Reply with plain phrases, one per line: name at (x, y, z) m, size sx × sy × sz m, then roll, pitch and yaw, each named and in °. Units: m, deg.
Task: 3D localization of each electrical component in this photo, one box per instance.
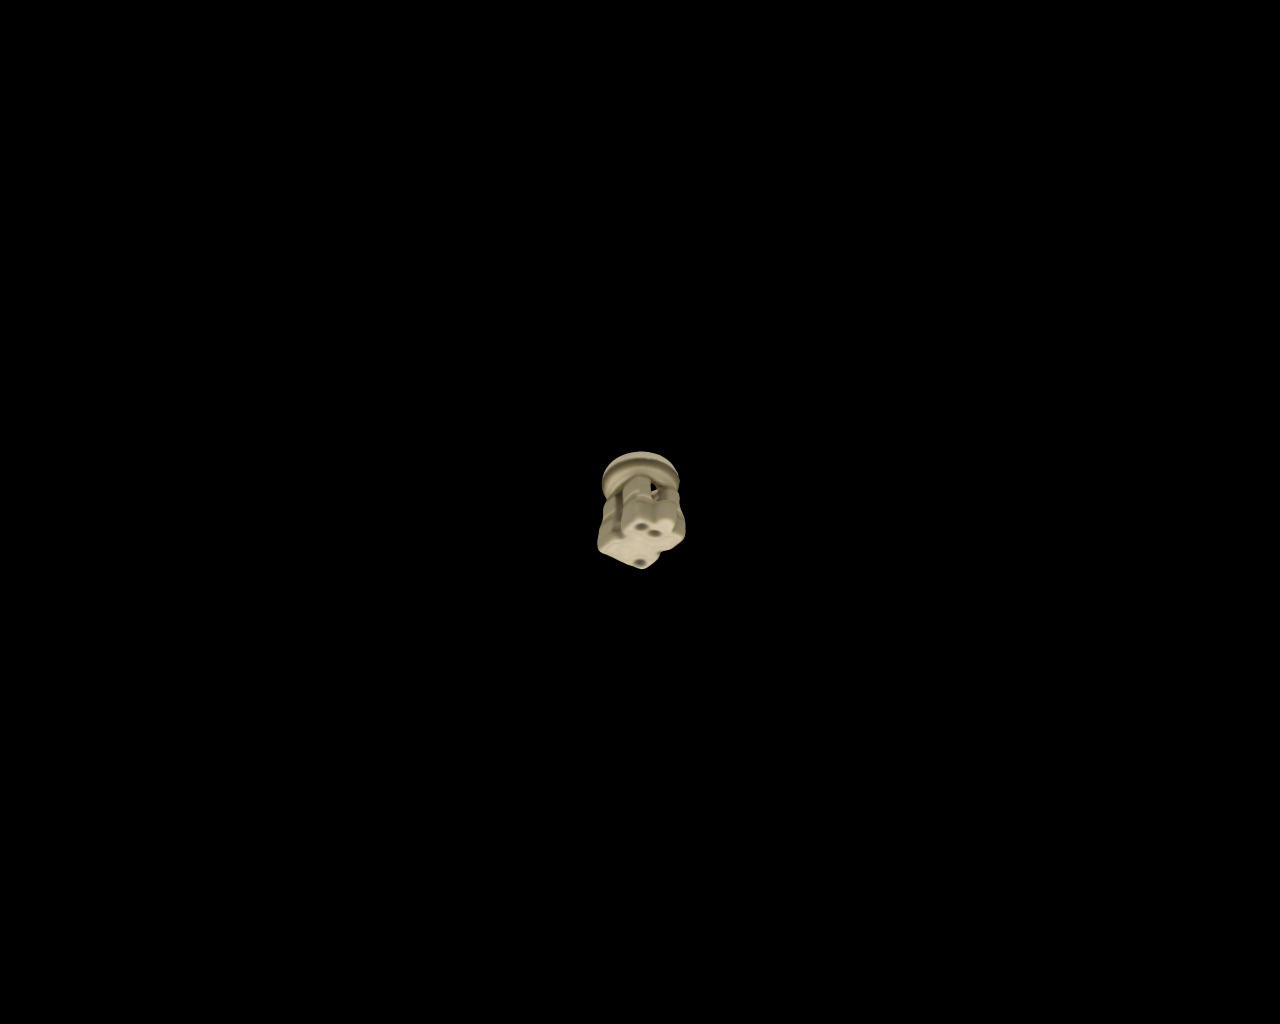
electrical component at (0.001, -0.003, 0.650) m, size 0.048 × 0.055 × 0.066 m, roll 25°, pitch -44°, yaw -28°
